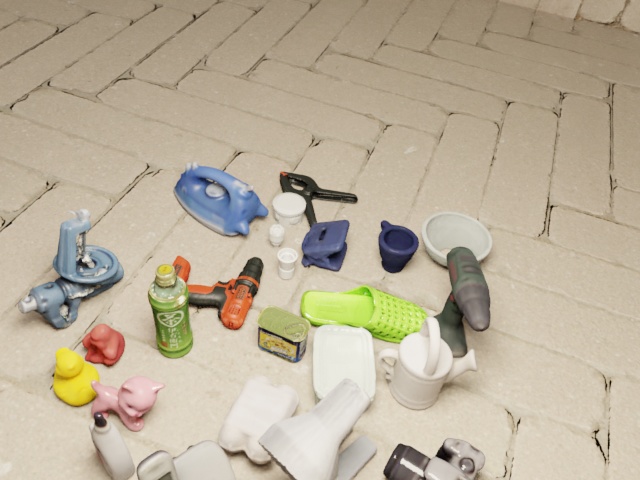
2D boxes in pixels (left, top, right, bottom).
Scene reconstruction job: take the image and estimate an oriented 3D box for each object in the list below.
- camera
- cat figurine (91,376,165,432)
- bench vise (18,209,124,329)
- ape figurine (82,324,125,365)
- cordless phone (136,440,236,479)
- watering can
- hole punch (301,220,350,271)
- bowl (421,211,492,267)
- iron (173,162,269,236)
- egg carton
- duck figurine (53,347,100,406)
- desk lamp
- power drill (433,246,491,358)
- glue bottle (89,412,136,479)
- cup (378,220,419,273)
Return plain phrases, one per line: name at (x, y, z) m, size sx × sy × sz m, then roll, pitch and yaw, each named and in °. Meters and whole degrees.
camera at (0.185, 0.382, 0.947) m, size 0.136 × 0.101 × 0.143 m, roll 28°, pitch 48°, yaw 19°
cat figurine at (-0.330, 0.266, 0.978) m, size 0.127 × 0.118 × 0.067 m, roll 12°, pitch 45°, yaw 5°
bench vise at (-0.471, 0.058, 1.093) m, size 0.121 × 0.220 × 0.207 m, roll 17°, pitch 46°, yaw 10°
ape figurine at (-0.402, 0.189, 1.064) m, size 0.076 × 0.092 × 0.077 m, roll -27°, pitch 54°, yaw -30°
cordless phone at (-0.203, 0.354, 0.861) m, size 0.094 × 0.185 × 0.148 m, roll 38°, pitch 52°, yaw 27°
watering can at (0.198, 0.217, 1.046) m, size 0.173 × 0.194 × 0.100 m, roll -9°, pitch 47°, yaw -16°
hole punch at (0.012, 0.005, 1.304) m, size 0.101 × 0.091 × 0.109 m, roll 13°, pitch 45°, yaw 5°
bowl at (0.314, 0.013, 1.350) m, size 0.167 × 0.075 × 0.167 m, roll 4°, pitch 45°, yaw -4°
iron at (-0.251, -0.118, 1.354) m, size 0.257 × 0.141 × 0.119 m, roll 26°, pitch 48°, yaw 17°
egg carton at (-0.106, 0.311, 0.999) m, size 0.107 × 0.069 × 0.150 m, roll 18°, pitch 46°, yaw 10°
duck figurine at (-0.438, 0.236, 1.016) m, size 0.078 × 0.086 × 0.104 m, roll -27°, pitch 54°, yaw -30°
desk lamp at (0.004, 0.320, 0.903) m, size 0.117 × 0.213 × 0.204 m, roll 36°, pitch 51°, yaw 26°
power drill at (0.278, 0.135, 1.128) m, size 0.075 × 0.208 × 0.229 m, roll 5°, pitch 45°, yaw -2°
glue bottle at (-0.331, 0.313, 0.893) m, size 0.078 × 0.173 × 0.037 m, roll 37°, pitch 52°, yaw 26°
cup at (0.165, 0.020, 1.308) m, size 0.092 × 0.095 × 0.117 m, roll -16°, pitch 50°, yaw -22°
